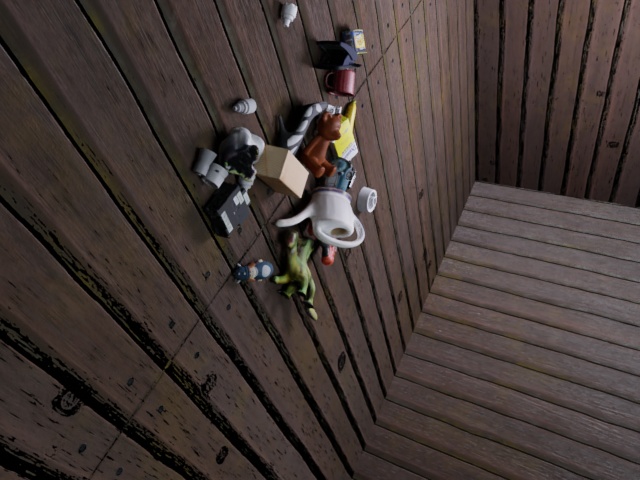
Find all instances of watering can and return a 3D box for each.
[{"bbox_3d":[0.005,-0.089,1.770,0.346,0.230,0.102,16,-39,-26],"label":"watering can"}]

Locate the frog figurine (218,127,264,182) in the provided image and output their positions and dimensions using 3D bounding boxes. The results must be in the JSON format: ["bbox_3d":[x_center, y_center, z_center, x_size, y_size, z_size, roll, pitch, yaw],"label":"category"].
[{"bbox_3d":[-0.212,-0.244,1.385,0.123,0.134,0.163,-10,38,-1],"label":"frog figurine"}]

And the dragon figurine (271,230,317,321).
[{"bbox_3d":[-0.053,0.105,1.827,0.122,0.248,0.402,6,-29,22],"label":"dragon figurine"}]
